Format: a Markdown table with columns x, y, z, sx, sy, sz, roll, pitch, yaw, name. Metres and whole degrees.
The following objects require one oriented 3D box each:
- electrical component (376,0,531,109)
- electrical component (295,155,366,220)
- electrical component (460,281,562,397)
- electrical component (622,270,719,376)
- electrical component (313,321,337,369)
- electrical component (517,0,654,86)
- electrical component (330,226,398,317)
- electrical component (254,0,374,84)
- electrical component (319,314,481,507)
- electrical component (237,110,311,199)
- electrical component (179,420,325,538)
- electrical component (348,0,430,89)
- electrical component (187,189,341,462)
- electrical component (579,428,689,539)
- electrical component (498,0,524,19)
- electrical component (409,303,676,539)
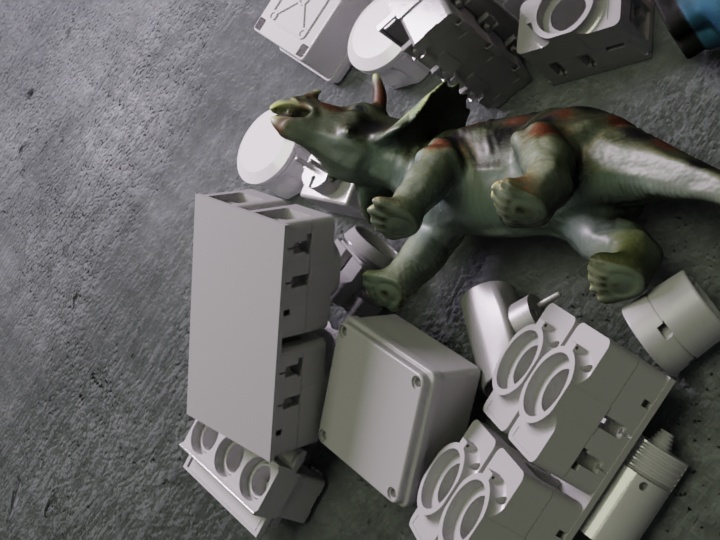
| x | y | z | sx | sy | sz | roll | pitch | yaw | name |
| --- | --- | --- | --- | --- | --- | --- | --- | --- | --- |
| 0.084 | -0.185 | 0.874 | 0.079 | 0.121 | 0.063 | -38 | 51 | 24 | electrical component |
| -0.025 | -0.083 | 0.959 | 0.066 | 0.077 | 0.047 | 15 | 81 | 46 | electrical component |
| 0.117 | 0.043 | 0.786 | 0.079 | 0.043 | 0.077 | -32 | 51 | 28 | electrical component |
| 0.206 | 0.033 | 0.699 | 0.047 | 0.055 | 0.055 | -39 | 48 | 18 | electrical component |
| -0.046 | 0.060 | 0.900 | 0.138 | 0.073 | 0.052 | 19 | 62 | 47 | electrical component |
| 0.179 | -0.235 | 0.852 | 0.089 | 0.062 | 0.150 | -10 | 63 | 40 | electrical component |
| 0.000 | 0.000 | 0.909 | 0.057 | 0.058 | 0.078 | -54 | 44 | 13 | electrical component |
| -0.037 | -0.257 | 1.072 | 0.108 | 0.056 | 0.109 | -56 | 43 | 7 | electrical component |
| 0.027 | 0.102 | 0.808 | 0.109 | 0.056 | 0.108 | 32 | 117 | 47 | electrical component |
| -0.076 | -0.112 | 1.041 | 0.080 | 0.051 | 0.080 | -21 | 57 | 35 | electrical component |
| -0.090 | 0.163 | 0.907 | 0.121 | 0.063 | 0.078 | 29 | 91 | 47 | electrical component |
| 0.032 | -0.209 | 0.987 | 0.080 | 0.051 | 0.080 | -21 | 57 | 35 | electrical component |
| -0.077 | 0.039 | 0.845 | 0.105 | 0.060 | 0.186 | 20 | 113 | 41 | electrical component |
| 0.174 | 0.137 | 0.685 | 0.043 | 0.043 | 0.081 | 37 | 96 | 47 | electrical component |
| 0.111 | -0.239 | 0.918 | 0.081 | 0.064 | 0.042 | -43 | 48 | 19 | electrical component |
| 0.110 | 0.121 | 0.710 | 0.186 | 0.060 | 0.105 | -58 | 16 | 4 | electrical component |
